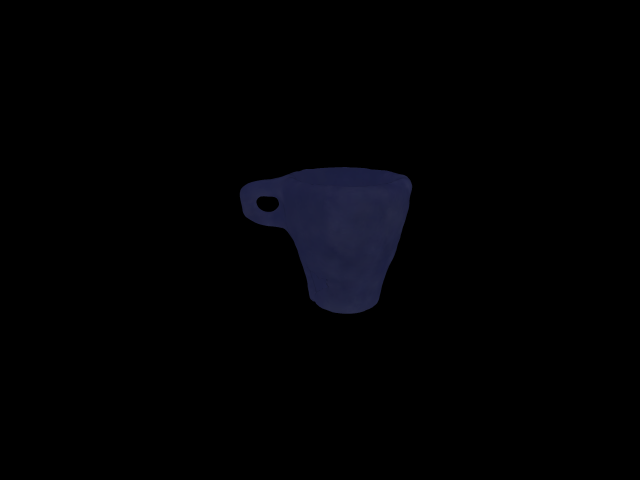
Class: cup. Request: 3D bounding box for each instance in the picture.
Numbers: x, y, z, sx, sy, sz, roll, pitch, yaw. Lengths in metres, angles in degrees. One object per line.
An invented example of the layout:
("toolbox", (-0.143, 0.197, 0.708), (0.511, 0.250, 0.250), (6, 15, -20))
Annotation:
("cup", (0.004, 0.001, 0.400), (0.117, 0.095, 0.091), (0, 15, 0))
